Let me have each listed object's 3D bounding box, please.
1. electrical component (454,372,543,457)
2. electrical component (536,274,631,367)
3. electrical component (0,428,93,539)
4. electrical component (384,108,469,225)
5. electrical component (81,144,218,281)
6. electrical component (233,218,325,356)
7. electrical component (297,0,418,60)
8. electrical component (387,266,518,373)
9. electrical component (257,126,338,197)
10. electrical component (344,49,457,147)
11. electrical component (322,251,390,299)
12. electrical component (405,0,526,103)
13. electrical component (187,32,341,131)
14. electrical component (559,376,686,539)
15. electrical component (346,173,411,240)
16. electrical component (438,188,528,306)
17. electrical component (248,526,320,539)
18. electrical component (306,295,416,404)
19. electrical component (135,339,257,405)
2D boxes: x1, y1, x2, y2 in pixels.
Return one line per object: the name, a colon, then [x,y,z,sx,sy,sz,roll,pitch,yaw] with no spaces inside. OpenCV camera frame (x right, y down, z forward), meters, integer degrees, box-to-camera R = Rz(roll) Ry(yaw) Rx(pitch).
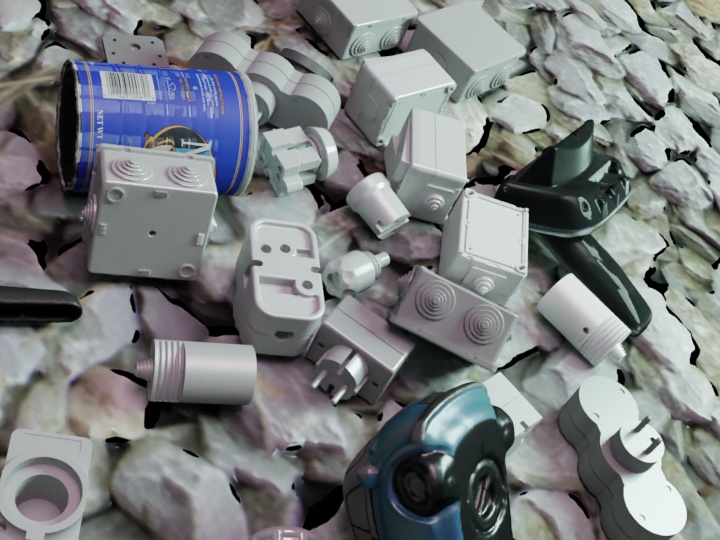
electrical component: [0.081,0.120,0.800,0.089,0.050,0.055,-26,65,-38]
electrical component: [0.195,0.046,0.920,0.043,0.043,0.081,-28,67,-39]
electrical component: [-0.195,0.147,0.651,0.050,0.055,0.089,11,48,-15]
electrical component: [0.057,-0.089,0.964,0.061,0.061,0.096,14,47,-12]
electrical component: [-0.157,-0.040,0.802,0.100,0.099,0.048,5,37,-20]
electrical component: [-0.064,0.016,0.821,0.054,0.059,0.095,7,49,-19]
electrical component: [-0.005,-0.265,1.098,0.100,0.048,0.099,-21,62,-36]
electrical component: [0.072,0.035,0.839,0.100,0.048,0.099,27,1,0]
electrical component: [-0.053,-0.097,0.935,0.055,0.048,0.066,-17,59,-26]
electrical component: [0.041,-0.169,1.026,0.096,0.061,0.061,-21,62,-36]
electrical component: [0.000,0.000,0.880,0.061,0.035,0.035,-25,64,-40]
electrical component: [0.107,-0.226,1.114,0.100,0.048,0.099,-28,66,-39]
electrical component: [-0.091,-0.154,0.961,0.138,0.052,0.073,26,46,-1]
electrical component: [0.207,0.140,0.822,0.052,0.073,0.138,-1,52,-24]
electrical component: [0.017,-0.055,0.932,0.040,0.040,0.046,-24,70,-37]
electrical component: [0.103,-0.010,0.916,0.062,0.061,0.096,18,46,-9]
electrical component: [-0.048,0.197,0.681,0.048,0.048,0.062,9,55,-17]
electrical component: [-0.009,0.071,0.805,0.066,0.047,0.076,35,46,8]
electrical component: [-0.118,0.072,0.759,0.081,0.043,0.043,5,50,-20]
